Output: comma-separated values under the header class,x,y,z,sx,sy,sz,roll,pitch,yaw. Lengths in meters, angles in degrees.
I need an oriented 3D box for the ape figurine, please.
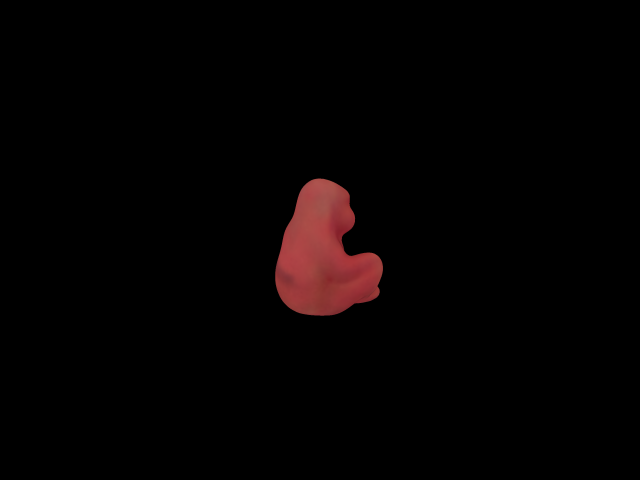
class,x,y,z,sx,sy,sz,roll,pitch,yaw
ape figurine,0.004,0.001,0.400,0.076,0.092,0.077,-13,32,-22
